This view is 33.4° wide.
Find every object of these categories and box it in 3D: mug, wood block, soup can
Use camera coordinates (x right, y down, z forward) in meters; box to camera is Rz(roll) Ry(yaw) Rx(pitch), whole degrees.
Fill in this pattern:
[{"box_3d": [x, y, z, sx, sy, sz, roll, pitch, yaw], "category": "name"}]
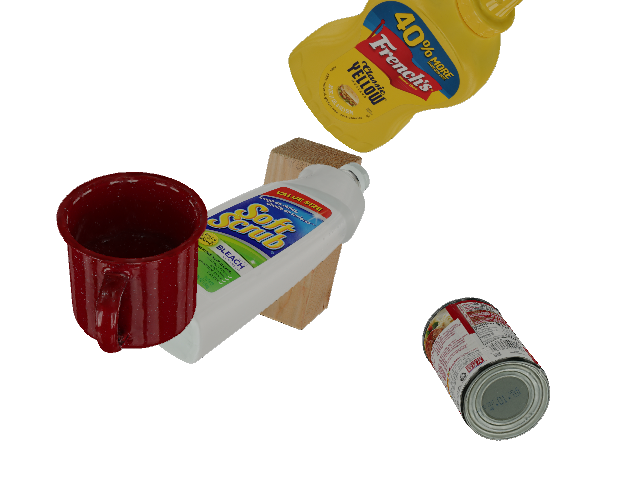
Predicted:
[{"box_3d": [-0.121, 0.023, 0.678, 0.093, 0.081, 0.117, 6, 39, -1], "category": "mug"}, {"box_3d": [-0.025, -0.010, 1.310, 0.090, 0.206, 0.090, 19, 22, 16], "category": "wood block"}, {"box_3d": [0.122, 0.094, 0.796, 0.068, 0.068, 0.102, 0, 22, -11], "category": "soup can"}]

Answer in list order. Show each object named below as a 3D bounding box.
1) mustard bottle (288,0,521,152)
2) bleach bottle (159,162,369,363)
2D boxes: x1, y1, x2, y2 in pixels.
[{"box_3d": [0.065, -0.132, 0.730, 0.192, 0.096, 0.058, -24, 17, 50], "category": "mustard bottle"}, {"box_3d": [-0.051, -0.003, 0.889, 0.103, 0.068, 0.250, 35, 48, 21], "category": "bleach bottle"}]
